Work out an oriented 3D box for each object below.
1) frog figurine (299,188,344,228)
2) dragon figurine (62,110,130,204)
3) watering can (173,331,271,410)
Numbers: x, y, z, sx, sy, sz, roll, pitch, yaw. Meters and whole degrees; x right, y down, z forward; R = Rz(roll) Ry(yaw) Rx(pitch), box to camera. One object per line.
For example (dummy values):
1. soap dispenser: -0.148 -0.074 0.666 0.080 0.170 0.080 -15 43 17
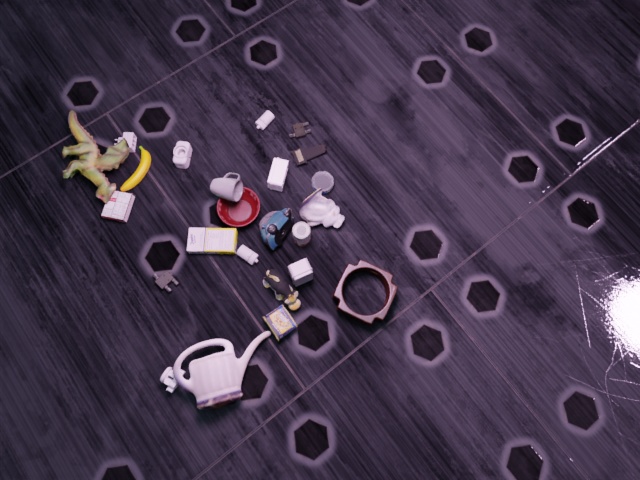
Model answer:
1. frog figurine: 0.006 -0.097 1.920 0.136 0.124 0.160 -42 87 21
2. dragon figurine: -0.847 -0.332 1.964 0.243 0.120 0.416 -6 72 -6
3. watering can: -0.313 0.439 1.743 0.349 0.102 0.227 -12 74 -16
